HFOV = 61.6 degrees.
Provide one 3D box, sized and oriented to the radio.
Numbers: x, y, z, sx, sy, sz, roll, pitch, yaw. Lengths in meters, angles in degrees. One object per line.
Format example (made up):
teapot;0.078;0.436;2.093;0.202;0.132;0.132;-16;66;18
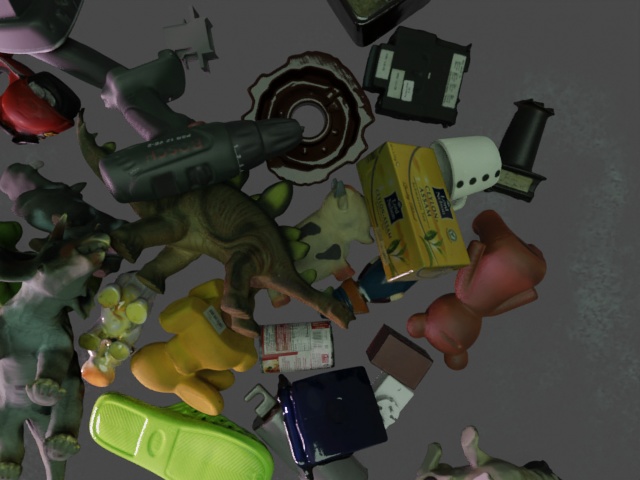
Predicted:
radio;0.046;-0.381;0.689;0.131;0.073;0.229;-31;87;0

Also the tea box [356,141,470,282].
tea box;0.119;-0.035;0.698;0.098;0.068;0.169;-3;70;-40

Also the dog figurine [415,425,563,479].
dog figurine;0.248;0.377;0.782;0.190;0.121;0.172;33;128;-22

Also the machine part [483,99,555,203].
machine part;0.285;-0.127;0.759;0.084;0.039;0.138;14;97;5

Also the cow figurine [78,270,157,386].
cow figurine;-0.277;0.118;0.740;0.068;0.098;0.167;27;113;-8

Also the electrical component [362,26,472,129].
electrical component;0.128;-0.222;0.733;0.134;0.058;0.114;14;93;-3

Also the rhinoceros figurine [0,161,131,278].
rhinoceros figurine;-0.327;-0.033;0.709;0.190;0.112;0.073;33;121;-18

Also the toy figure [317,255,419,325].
toy figure;0.068;0.070;0.757;0.154;0.064;0.057;-29;132;5

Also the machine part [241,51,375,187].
machine part;-0.016;-0.162;0.734;0.179;0.056;0.179;0;94;-3

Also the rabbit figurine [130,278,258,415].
rabbit figurine;-0.177;0.156;0.743;0.173;0.122;0.162;-31;105;15

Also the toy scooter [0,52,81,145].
toy scooter;-0.417;-0.189;0.706;0.184;0.075;0.135;44;92;-2

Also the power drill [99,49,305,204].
power drill;-0.161;-0.142;0.653;0.232;0.086;0.207;-26;62;-16

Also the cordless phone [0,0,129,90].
cordless phone;-0.320;-0.274;0.702;0.184;0.147;0.089;25;136;-33

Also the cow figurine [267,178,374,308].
cow figurine;-0.002;-0.002;0.738;0.195;0.085;0.127;-25;102;1

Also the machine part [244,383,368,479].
machine part;-0.013;0.297;0.766;0.079;0.079;0.243;-42;94;2

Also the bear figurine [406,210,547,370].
bear figurine;0.217;0.073;0.750;0.120;0.132;0.195;37;111;-4

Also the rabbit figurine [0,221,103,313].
rabbit figurine;-0.383;0.064;0.713;0.170;0.121;0.159;8;99;-18

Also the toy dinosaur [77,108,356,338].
toy dinosaur;-0.156;-0.029;0.667;0.472;0.105;0.198;28;61;9

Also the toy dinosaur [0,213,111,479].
toy dinosaur;-0.335;0.151;0.645;0.131;0.192;0.404;10;125;-15

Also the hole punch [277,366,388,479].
hole punch;0.017;0.234;0.716;0.092;0.115;0.142;-37;60;40
